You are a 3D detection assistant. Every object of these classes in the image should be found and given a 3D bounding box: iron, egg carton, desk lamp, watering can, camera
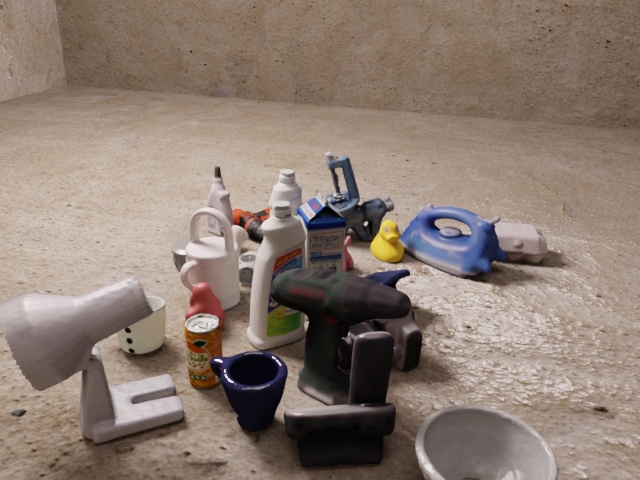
[{"bbox_3d":[0.290,-0.017,1.299,0.257,0.141,0.119,20,30,34],"label":"iron"},{"bbox_3d":[0.455,0.005,1.353,0.150,0.069,0.107,5,24,7],"label":"egg carton"},{"bbox_3d":[-0.300,0.156,0.769,0.204,0.214,0.117,-10,27,-24],"label":"desk lamp"},{"bbox_3d":[-0.202,0.027,1.093,0.101,0.194,0.173,5,24,6],"label":"watering can"},{"bbox_3d":[0.081,0.151,0.953,0.137,0.101,0.142,-12,28,-29],"label":"camera"}]

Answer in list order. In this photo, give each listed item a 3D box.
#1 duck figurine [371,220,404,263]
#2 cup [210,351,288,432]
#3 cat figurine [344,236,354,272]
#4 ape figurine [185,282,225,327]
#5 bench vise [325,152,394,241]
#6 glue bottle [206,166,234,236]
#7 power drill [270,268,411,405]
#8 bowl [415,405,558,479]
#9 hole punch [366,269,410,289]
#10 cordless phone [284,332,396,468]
[{"bbox_3d":[0.159,-0.006,1.332,0.077,0.086,0.104,-2,24,-10],"label":"duck figurine"},{"bbox_3d":[-0.103,0.214,0.802,0.117,0.095,0.092,12,26,22],"label":"cup"},{"bbox_3d":[0.012,0.004,1.255,0.127,0.118,0.067,13,26,22],"label":"cat figurine"},{"bbox_3d":[-0.206,0.116,1.016,0.075,0.092,0.078,23,31,38],"label":"ape figurine"},{"bbox_3d":[0.071,-0.110,1.392,0.208,0.220,0.121,-9,27,-24],"label":"bench vise"},{"bbox_3d":[-0.244,-0.095,1.388,0.077,0.173,0.037,19,29,34],"label":"glue bottle"},{"bbox_3d":[0.026,0.138,0.846,0.228,0.208,0.076,18,29,32],"label":"power drill"},{"bbox_3d":[0.197,0.283,0.700,0.167,0.075,0.167,2,24,-1],"label":"bowl"},{"bbox_3d":[0.107,0.093,1.098,0.100,0.091,0.109,23,31,39],"label":"hole punch"},{"bbox_3d":[0.028,0.196,0.745,0.148,0.185,0.094,-3,25,-11],"label":"cordless phone"}]
